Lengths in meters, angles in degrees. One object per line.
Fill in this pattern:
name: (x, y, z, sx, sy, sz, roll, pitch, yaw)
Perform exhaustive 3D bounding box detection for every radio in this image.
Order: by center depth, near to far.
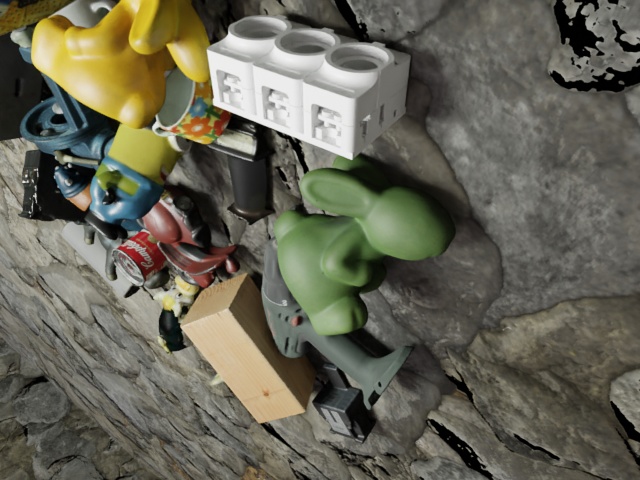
radio: (-0.443, -0.256, 0.743, 0.131, 0.073, 0.229, 57, 137, 13)

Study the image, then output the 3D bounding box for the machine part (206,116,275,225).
machine part: (-0.091, -0.084, 0.638, 0.084, 0.039, 0.138, 15, 133, 23)

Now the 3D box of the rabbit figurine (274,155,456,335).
rabbit figurine: (0.047, -0.010, 0.537, 0.170, 0.121, 0.159, -26, 98, 34)

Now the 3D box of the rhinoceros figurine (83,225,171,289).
rhinoceros figurine: (-0.327, 0.012, 0.923, 0.190, 0.073, 0.112, 47, 124, 18)

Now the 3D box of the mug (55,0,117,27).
mug: (-0.253, -0.230, 0.631, 0.110, 0.081, 0.107, -8, 130, 30)

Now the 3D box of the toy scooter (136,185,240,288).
toy scooter: (-0.181, 0.000, 0.774, 0.135, 0.075, 0.183, 6, 132, 41)

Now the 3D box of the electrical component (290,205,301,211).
electrical component: (-0.001, -0.002, 0.639, 0.063, 0.021, 0.094, -10, 116, 48)

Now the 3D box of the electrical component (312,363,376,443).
electrical component: (0.031, 0.249, 0.826, 0.075, 0.048, 0.119, 3, 127, 43)

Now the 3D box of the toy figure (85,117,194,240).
toy figure: (-0.221, -0.091, 0.648, 0.089, 0.180, 0.082, 34, 176, -26)

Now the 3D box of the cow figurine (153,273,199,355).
cow figurine: (-0.251, 0.129, 0.946, 0.068, 0.098, 0.167, 34, 143, 26)

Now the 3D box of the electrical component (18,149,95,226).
electrical component: (-0.407, -0.092, 0.855, 0.058, 0.115, 0.134, 7, 91, 38)

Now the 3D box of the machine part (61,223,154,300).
machine part: (-0.395, 0.025, 1.004, 0.243, 0.079, 0.079, 44, 144, 1)

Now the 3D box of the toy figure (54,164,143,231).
toy figure: (-0.341, -0.063, 0.836, 0.154, 0.058, 0.064, 29, 174, -29)

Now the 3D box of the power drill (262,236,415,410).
power drill: (0.010, 0.113, 0.680, 0.207, 0.086, 0.231, 29, 146, 14)

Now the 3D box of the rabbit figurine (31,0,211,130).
rabbit figurine: (-0.178, -0.205, 0.516, 0.163, 0.121, 0.173, 40, 106, 37)

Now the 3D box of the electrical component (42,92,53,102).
electrical component: (-0.413, -0.195, 0.839, 0.102, 0.045, 0.078, -15, 111, 50)

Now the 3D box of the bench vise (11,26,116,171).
bench vise: (-0.319, -0.164, 0.715, 0.224, 0.129, 0.240, 25, 146, 29)

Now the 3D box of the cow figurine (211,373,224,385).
cow figurine: (-0.154, 0.191, 0.918, 0.127, 0.085, 0.194, 0, 120, 49)
